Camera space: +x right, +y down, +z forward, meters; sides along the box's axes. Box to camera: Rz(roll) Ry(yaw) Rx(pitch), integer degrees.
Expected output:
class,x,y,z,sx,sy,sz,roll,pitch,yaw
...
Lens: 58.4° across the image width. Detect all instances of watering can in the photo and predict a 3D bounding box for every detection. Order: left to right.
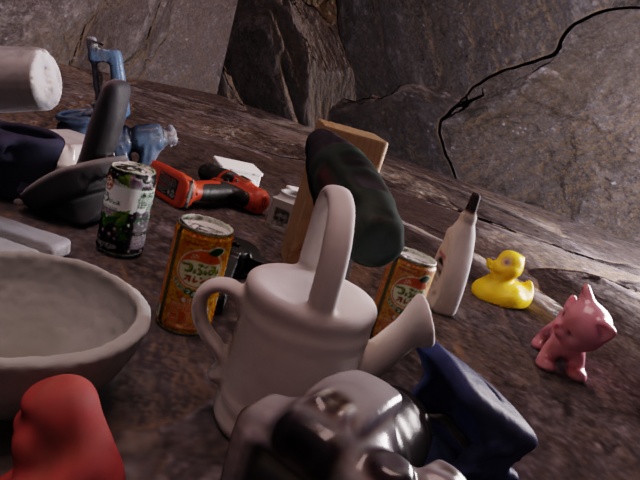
class,x,y,z,sx,sy,sz,roll,pitch,yaw
watering can,-0.002,0.054,0.428,0.173,0.194,0.100,8,18,-29

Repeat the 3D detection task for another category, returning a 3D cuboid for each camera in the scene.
class,x,y,z,sx,sy,sz,roll,pitch,yaw
camera,0.034,0.136,0.354,0.142,0.101,0.137,25,18,30

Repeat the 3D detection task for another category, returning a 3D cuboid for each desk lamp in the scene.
class,x,y,z,sx,sy,sz,roll,pitch,yaw
desk lamp,-0.348,-0.099,0.569,0.203,0.213,0.118,17,15,1

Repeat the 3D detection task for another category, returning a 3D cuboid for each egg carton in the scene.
class,x,y,z,sx,sy,sz,roll,pitch,yaw
egg carton,-0.398,-0.130,0.900,0.107,0.069,0.150,19,15,9

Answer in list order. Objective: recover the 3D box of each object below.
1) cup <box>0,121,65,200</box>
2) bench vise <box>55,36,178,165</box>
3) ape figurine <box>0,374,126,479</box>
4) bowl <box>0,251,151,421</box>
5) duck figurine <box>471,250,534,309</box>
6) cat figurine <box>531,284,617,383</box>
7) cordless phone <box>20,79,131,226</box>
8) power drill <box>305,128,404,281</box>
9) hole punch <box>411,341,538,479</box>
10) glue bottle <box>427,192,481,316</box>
class,x,y,z,sx,sy,sz,roll,pitch,yaw
cup,-0.389,-0.095,0.738,0.092,0.095,0.117,15,15,-5
bench vise,-0.357,-0.230,1.006,0.208,0.220,0.121,4,19,-38
ape figurine,-0.135,0.109,0.291,0.076,0.092,0.078,15,15,-5
bowl,-0.205,0.070,0.387,0.167,0.075,0.167,15,15,-4
duck figurine,0.307,0.060,0.933,0.105,0.086,0.077,12,16,-15
cat figurine,0.320,0.109,0.717,0.067,0.118,0.128,19,15,9
cordless phone,-0.306,-0.123,0.749,0.094,0.185,0.147,17,15,1
power drill,0.005,0.002,0.591,0.076,0.208,0.229,10,17,-23
hole punch,0.118,0.133,0.472,0.101,0.091,0.108,10,16,-22
glue bottle,0.191,0.015,0.805,0.037,0.173,0.078,13,16,-11
